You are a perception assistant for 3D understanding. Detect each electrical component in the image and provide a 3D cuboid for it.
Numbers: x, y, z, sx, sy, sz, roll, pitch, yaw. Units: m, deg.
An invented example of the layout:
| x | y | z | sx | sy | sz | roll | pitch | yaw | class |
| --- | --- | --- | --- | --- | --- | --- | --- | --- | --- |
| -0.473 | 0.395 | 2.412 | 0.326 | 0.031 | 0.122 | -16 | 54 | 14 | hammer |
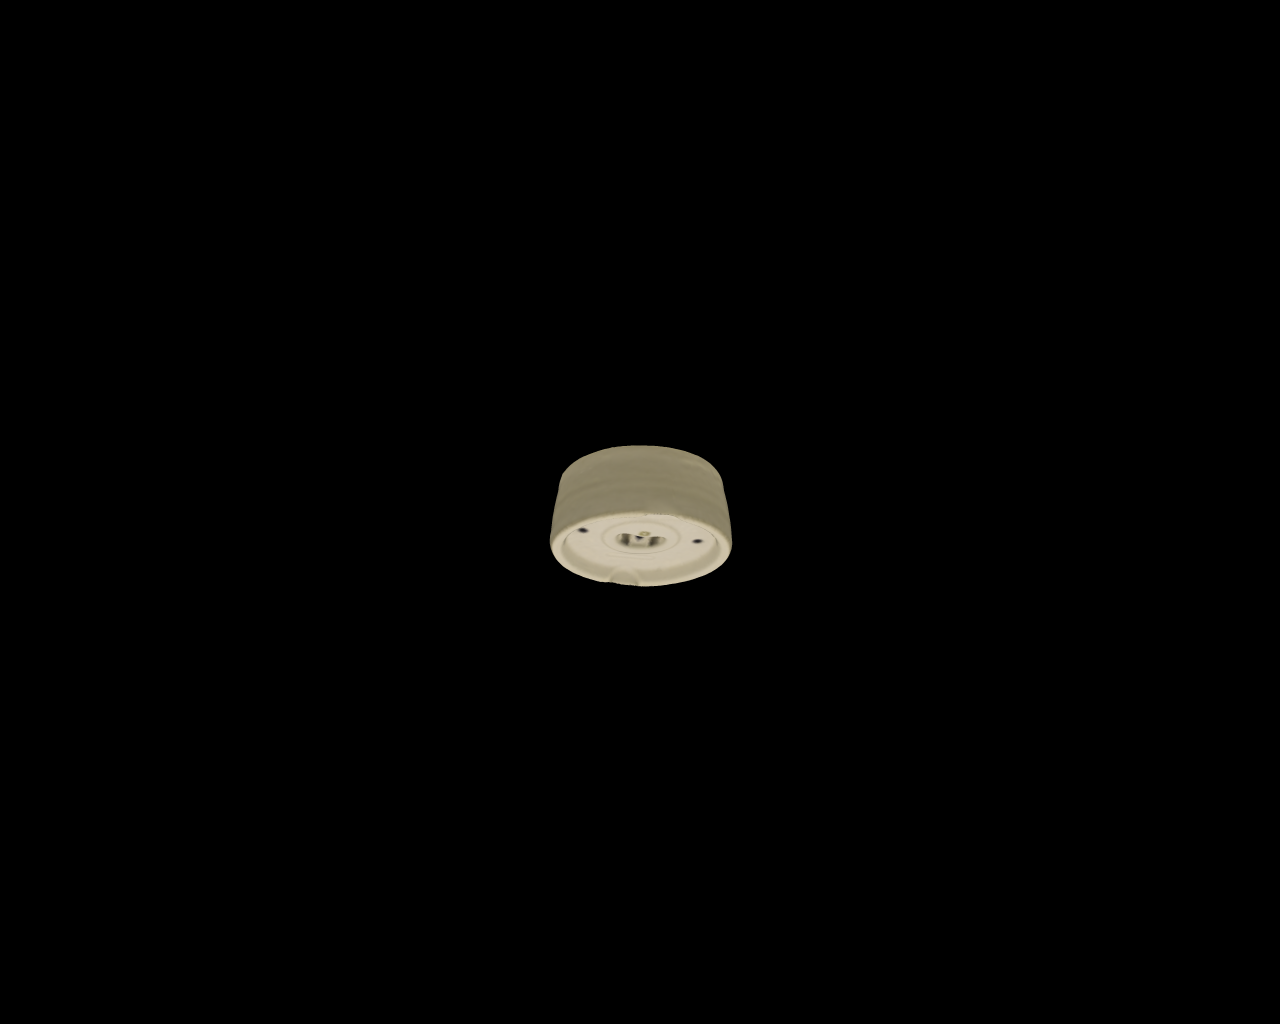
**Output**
| x | y | z | sx | sy | sz | roll | pitch | yaw | class |
| --- | --- | --- | --- | --- | --- | --- | --- | --- | --- |
| 0.001 | -0.003 | 0.650 | 0.108 | 0.060 | 0.108 | 0 | -26 | 0 | electrical component |
